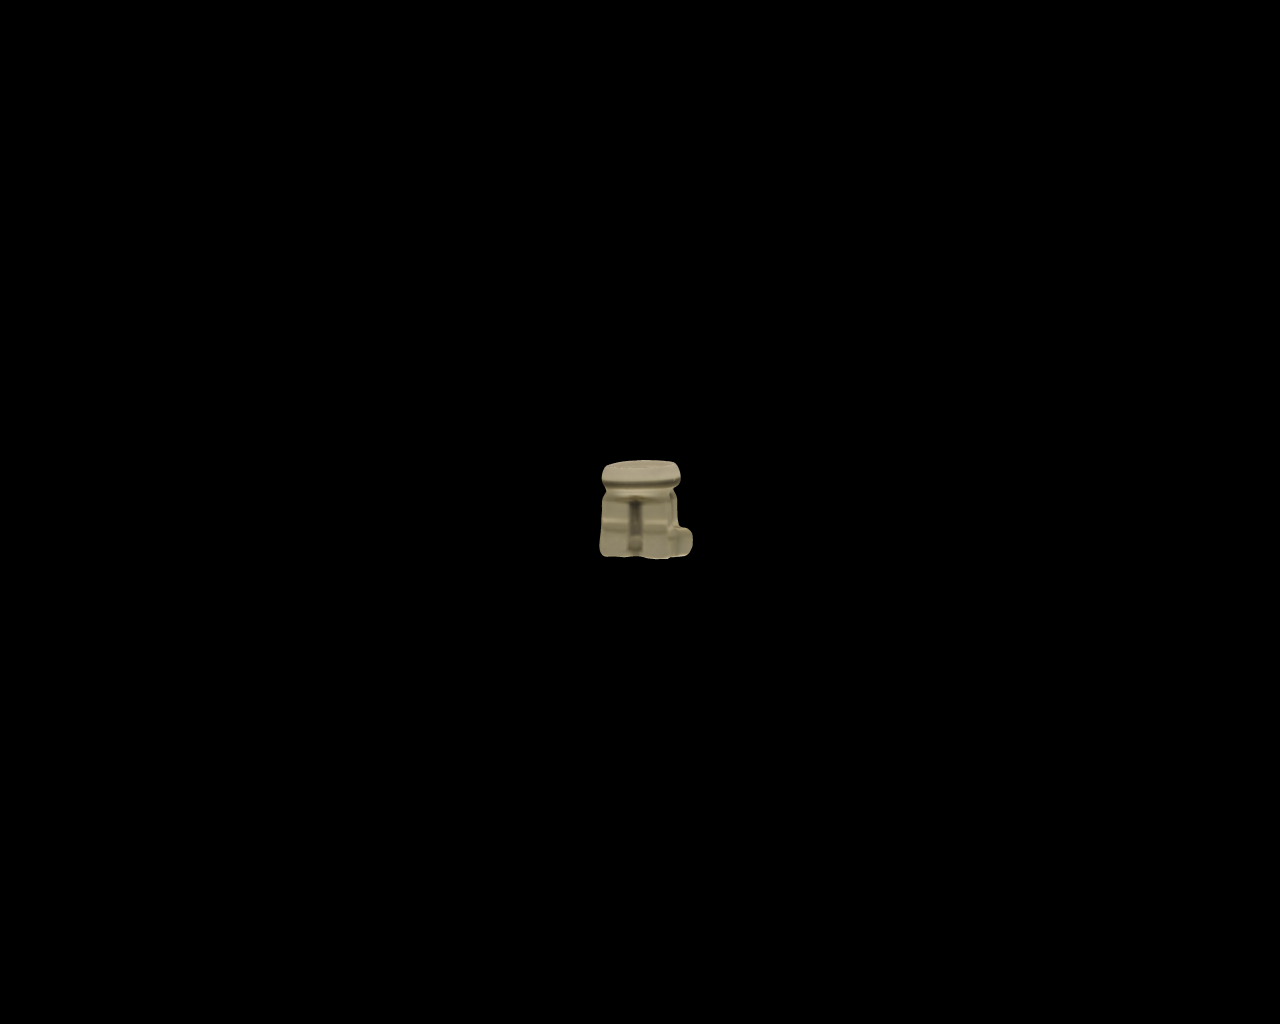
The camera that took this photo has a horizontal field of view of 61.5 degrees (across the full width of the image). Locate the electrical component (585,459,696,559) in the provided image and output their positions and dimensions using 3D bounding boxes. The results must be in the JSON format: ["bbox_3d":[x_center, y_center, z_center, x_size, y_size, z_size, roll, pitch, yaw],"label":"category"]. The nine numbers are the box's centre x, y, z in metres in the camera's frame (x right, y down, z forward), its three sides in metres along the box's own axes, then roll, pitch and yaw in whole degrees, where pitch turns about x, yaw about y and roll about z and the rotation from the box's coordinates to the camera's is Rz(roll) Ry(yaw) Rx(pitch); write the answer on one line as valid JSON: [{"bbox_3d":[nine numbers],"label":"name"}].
[{"bbox_3d":[0.001,-0.003,0.650,0.066,0.055,0.048,1,8,9],"label":"electrical component"}]
